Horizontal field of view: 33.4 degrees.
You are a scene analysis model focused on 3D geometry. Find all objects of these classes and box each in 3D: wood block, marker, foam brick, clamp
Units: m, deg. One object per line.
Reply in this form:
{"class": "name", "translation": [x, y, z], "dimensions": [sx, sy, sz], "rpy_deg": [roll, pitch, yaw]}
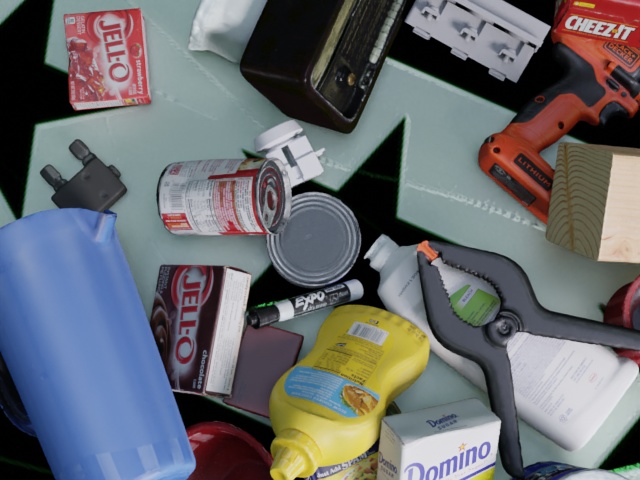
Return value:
{"class": "wood block", "translation": [0.313, -0.029, 0.927], "dimensions": [0.205, 0.090, 0.091], "rpy_deg": [3, 101, -18]}
{"class": "marker", "translation": [-0.013, 0.057, 0.944], "dimensions": [0.120, 0.020, 0.020], "rpy_deg": [-14, 80, -35]}
{"class": "foam brick", "translation": [-0.050, 0.116, 0.947], "dimensions": [0.053, 0.051, 0.078], "rpy_deg": [18, 81, 2]}
{"class": "clamp", "translation": [0.152, 0.086, 0.903], "dimensions": [0.210, 0.036, 0.164], "rpy_deg": [39, 88, 8]}

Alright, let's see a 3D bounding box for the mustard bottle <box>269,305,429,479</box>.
{"class": "mustard bottle", "translation": [0.013, 0.132, 0.888], "dimensions": [0.096, 0.058, 0.191], "rpy_deg": [18, 40, 21]}

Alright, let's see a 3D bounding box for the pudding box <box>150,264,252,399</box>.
{"class": "pudding box", "translation": [-0.109, 0.078, 0.933], "dimensions": [0.039, 0.090, 0.113], "rpy_deg": [15, 79, -44]}

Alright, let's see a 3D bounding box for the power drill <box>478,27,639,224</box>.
{"class": "power drill", "translation": [0.253, -0.103, 0.990], "dimensions": [0.184, 0.057, 0.187], "rpy_deg": [40, 79, 8]}

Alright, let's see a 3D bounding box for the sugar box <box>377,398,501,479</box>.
{"class": "sugar box", "translation": [0.093, 0.223, 0.885], "dimensions": [0.093, 0.048, 0.176], "rpy_deg": [-8, 118, -23]}

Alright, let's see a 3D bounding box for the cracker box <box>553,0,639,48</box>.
{"class": "cracker box", "translation": [0.308, -0.279, 0.988], "dimensions": [0.164, 0.072, 0.213], "rpy_deg": [10, 65, 0]}

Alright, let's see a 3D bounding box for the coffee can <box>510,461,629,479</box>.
{"class": "coffee can", "translation": [0.211, 0.240, 0.890], "dimensions": [0.103, 0.140, 0.103], "rpy_deg": [0, 81, -2]}

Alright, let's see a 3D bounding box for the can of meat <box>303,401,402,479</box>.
{"class": "can of meat", "translation": [0.035, 0.199, 0.922], "dimensions": [0.102, 0.057, 0.084], "rpy_deg": [-22, 105, -5]}

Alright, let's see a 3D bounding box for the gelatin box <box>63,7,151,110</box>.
{"class": "gelatin box", "translation": [-0.199, -0.170, 0.998], "dimensions": [0.073, 0.030, 0.089], "rpy_deg": [-5, 81, -3]}

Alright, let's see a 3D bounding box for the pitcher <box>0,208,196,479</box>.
{"class": "pitcher", "translation": [-0.203, 0.106, 0.895], "dimensions": [0.144, 0.149, 0.243], "rpy_deg": [-20, 75, -18]}

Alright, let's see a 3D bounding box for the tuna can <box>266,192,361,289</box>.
{"class": "tuna can", "translation": [-0.006, 0.001, 0.975], "dimensions": [0.086, 0.034, 0.086], "rpy_deg": [0, 81, -2]}

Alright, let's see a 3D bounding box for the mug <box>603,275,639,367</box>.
{"class": "mug", "translation": [0.309, 0.082, 0.949], "dimensions": [0.093, 0.081, 0.117], "rpy_deg": [-31, 83, -7]}

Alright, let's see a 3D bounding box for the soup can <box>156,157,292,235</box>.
{"class": "soup can", "translation": [-0.085, -0.038, 0.944], "dimensions": [0.102, 0.068, 0.068], "rpy_deg": [-1, 80, 23]}

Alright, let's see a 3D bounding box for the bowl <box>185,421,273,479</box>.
{"class": "bowl", "translation": [-0.073, 0.234, 0.903], "dimensions": [0.162, 0.055, 0.162], "rpy_deg": [-5, 82, 36]}

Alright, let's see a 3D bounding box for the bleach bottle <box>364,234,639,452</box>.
{"class": "bleach bottle", "translation": [0.151, 0.075, 0.955], "dimensions": [0.251, 0.068, 0.102], "rpy_deg": [38, 83, 6]}
